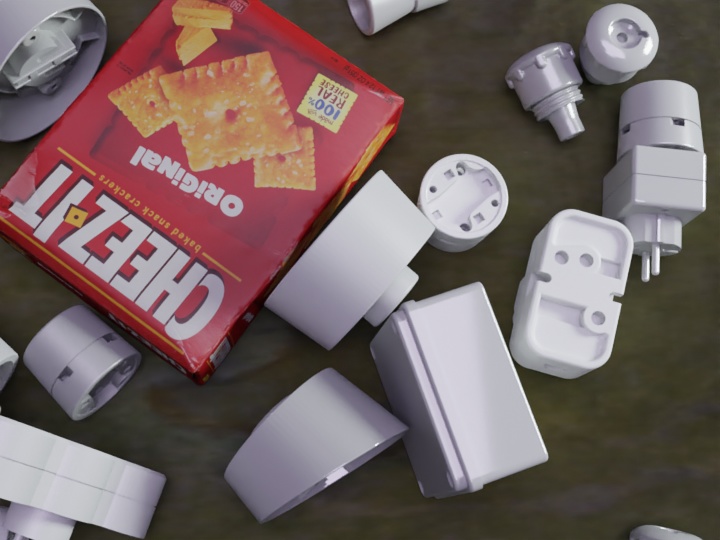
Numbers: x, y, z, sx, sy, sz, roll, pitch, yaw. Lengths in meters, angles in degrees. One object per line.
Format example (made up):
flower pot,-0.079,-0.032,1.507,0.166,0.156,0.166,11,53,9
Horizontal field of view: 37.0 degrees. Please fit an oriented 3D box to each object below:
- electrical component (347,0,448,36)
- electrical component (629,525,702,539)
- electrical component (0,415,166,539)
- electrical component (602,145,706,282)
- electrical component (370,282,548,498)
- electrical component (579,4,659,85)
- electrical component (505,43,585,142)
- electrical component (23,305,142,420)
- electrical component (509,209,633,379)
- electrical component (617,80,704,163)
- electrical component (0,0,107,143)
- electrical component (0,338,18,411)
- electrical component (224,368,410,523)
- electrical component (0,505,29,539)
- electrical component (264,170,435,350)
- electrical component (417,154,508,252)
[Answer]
electrical component,0.028,-0.190,0.728,0.065,0.044,0.044,-22,79,-14
electrical component,0.184,0.188,0.650,0.048,0.048,0.062,13,83,-2
electrical component,-0.173,0.130,0.595,0.052,0.138,0.073,8,72,38
electrical component,0.187,-0.032,0.690,0.047,0.065,0.076,6,76,-3
electrical component,0.054,0.074,0.633,0.056,0.108,0.108,-18,79,-11
electrical component,0.167,-0.144,0.717,0.048,0.062,0.048,1,76,-5
electrical component,0.129,-0.117,0.717,0.048,0.048,0.062,-24,86,-10
electrical component,-0.168,0.054,0.648,0.047,0.055,0.055,43,77,9
electrical component,0.131,0.017,0.677,0.054,0.059,0.095,16,76,-1
electrical component,0.198,-0.094,0.712,0.055,0.055,0.047,5,73,-4
electrical component,-0.204,-0.135,0.668,0.099,0.099,0.064,-35,76,-11
electrical component,-0.241,0.076,0.611,0.060,0.108,0.108,38,77,-1
electrical component,-0.028,0.106,0.625,0.064,0.099,0.099,43,77,12
electrical component,-0.225,0.164,0.615,0.057,0.058,0.078,-1,77,-2
electrical component,0.000,0.000,0.649,0.060,0.108,0.108,41,77,-1
electrical component,0.063,-0.041,0.691,0.055,0.047,0.055,1,77,-4
